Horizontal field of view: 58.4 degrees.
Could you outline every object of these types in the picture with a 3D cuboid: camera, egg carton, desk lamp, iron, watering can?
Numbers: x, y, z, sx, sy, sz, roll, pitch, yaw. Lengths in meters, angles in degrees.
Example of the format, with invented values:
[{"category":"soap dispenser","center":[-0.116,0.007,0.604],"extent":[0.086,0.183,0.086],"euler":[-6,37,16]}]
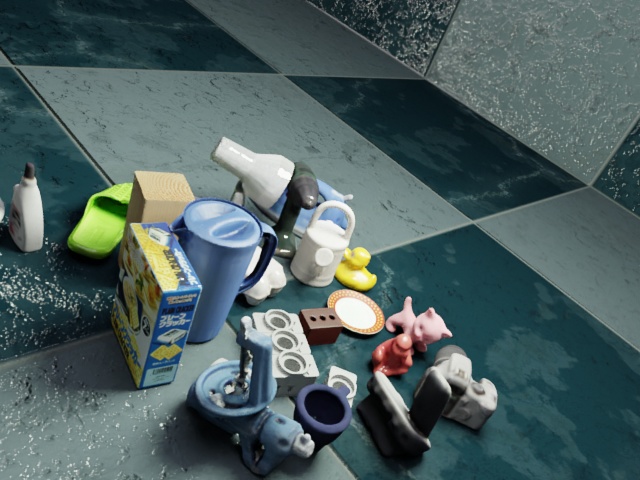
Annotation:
[{"category":"camera","center":[0.270,0.268,1.109],"extent":[0.143,0.101,0.137],"euler":[25,32,3]},{"category":"egg carton","center":[-0.147,0.064,1.171],"extent":[0.150,0.069,0.107],"euler":[37,35,21]},{"category":"desk lamp","center":[-0.181,-0.115,1.274],"extent":[0.203,0.213,0.118],"euler":[16,33,-12]},{"category":"iron","center":[-0.044,-0.103,1.410],"extent":[0.258,0.141,0.119],"euler":[28,33,7]},{"category":"watering can","center":[0.014,0.005,1.241],"extent":[0.101,0.194,0.172],"euler":[7,36,-24]}]

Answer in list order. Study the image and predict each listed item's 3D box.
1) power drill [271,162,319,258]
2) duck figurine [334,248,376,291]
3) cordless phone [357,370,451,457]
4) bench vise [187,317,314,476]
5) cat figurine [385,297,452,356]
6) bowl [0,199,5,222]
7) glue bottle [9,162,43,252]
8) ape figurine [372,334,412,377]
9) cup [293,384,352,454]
[{"category":"power drill","center":[-0.058,-0.068,1.288],"extent":[0.076,0.208,0.229],"euler":[13,34,-15]},{"category":"duck figurine","center":[0.088,0.060,1.309],"extent":[0.104,0.086,0.078],"euler":[32,33,13]},{"category":"cordless phone","center":[0.151,0.262,0.964],"extent":[0.094,0.185,0.147],"euler":[-4,41,-35]},{"category":"bench vise","center":[-0.086,0.221,0.841],"extent":[0.207,0.219,0.121],"euler":[24,32,2]},{"category":"cat figurine","center":[0.208,0.175,1.189],"extent":[0.067,0.117,0.127],"euler":[-4,41,-36]},{"category":"bowl","center":[-0.643,-0.033,0.993],"extent":[0.168,0.074,0.167],"euler":[17,33,-11]},{"category":"glue bottle","center":[-0.523,-0.065,1.023],"extent":[0.078,0.173,0.037],"euler":[40,36,25]},{"category":"ape figurine","center":[0.147,0.219,1.110],"extent":[0.077,0.092,0.076],"euler":[28,33,8]},{"category":"cup","center":[0.000,0.287,0.916],"extent":[0.091,0.095,0.118],"euler":[36,35,20]}]
